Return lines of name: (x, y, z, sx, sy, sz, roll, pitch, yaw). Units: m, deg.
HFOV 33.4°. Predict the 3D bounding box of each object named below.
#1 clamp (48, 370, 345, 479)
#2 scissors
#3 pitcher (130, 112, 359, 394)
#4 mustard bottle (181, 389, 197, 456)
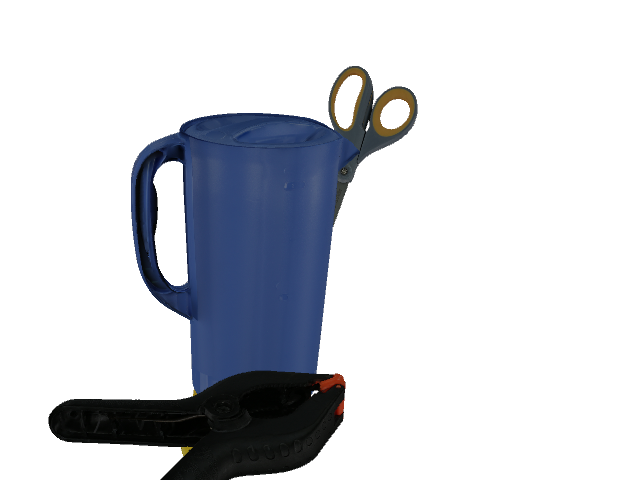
clamp: (-0.056, 0.114, 0.594, 0.171, 0.039, 0.120, -10, 36, -20)
scissors: (0.043, -0.071, 1.027, 0.096, 0.202, 0.016, 2, -12, 6)
pitcher: (-0.063, 0.018, 0.896, 0.149, 0.243, 0.144, 12, 19, 25)
mustard bottle: (-0.111, 0.202, 1.316, 0.096, 0.058, 0.191, 1, 25, 2)
